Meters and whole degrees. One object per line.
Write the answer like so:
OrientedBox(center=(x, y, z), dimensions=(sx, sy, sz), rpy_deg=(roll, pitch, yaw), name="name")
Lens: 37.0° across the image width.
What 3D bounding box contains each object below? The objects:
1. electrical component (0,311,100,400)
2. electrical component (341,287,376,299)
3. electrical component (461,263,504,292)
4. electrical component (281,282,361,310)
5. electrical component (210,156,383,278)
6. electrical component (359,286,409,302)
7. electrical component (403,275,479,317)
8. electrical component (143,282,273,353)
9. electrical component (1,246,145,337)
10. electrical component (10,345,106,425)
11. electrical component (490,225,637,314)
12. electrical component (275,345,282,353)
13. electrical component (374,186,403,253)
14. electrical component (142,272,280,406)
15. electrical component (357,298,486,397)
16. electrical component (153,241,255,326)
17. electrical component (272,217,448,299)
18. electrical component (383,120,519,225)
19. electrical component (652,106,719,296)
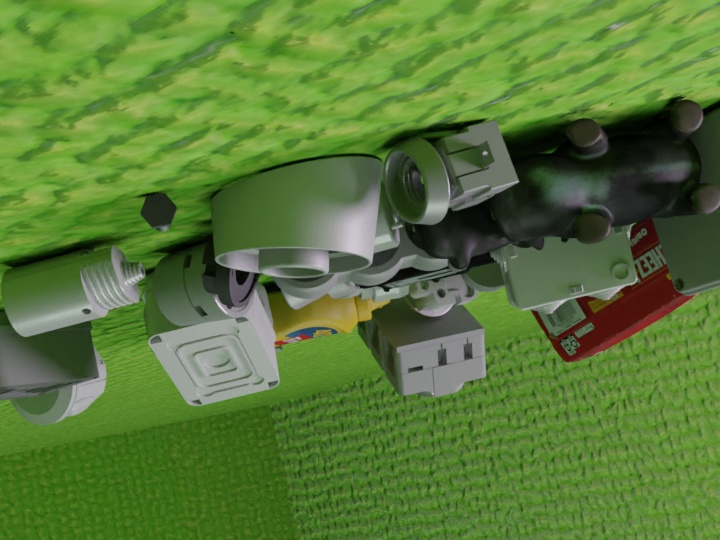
OrientedBox(center=(-0.269, 0.067, 0.838), dimensions=(0.078, 0.057, 0.113), rpy_deg=(-18, 171, 27), name="electrical component")
OrientedBox(center=(0.000, 0.000, 0.884), dimensions=(0.046, 0.040, 0.040), rpy_deg=(-13, 174, -40), name="electrical component")
OrientedBox(center=(0.158, -0.020, 0.956), dimensions=(0.138, 0.052, 0.073), rpy_deg=(-13, 172, -2), name="electrical component")
OrientedBox(center=(-0.030, 0.002, 0.829), dimensions=(0.055, 0.045, 0.045), rpy_deg=(-16, 172, 15), name="electrical component")
OrientedBox(center=(-0.036, -0.030, 0.617), dimensions=(0.099, 0.064, 0.099), rpy_deg=(0, 170, 0), name="electrical component")
OrientedBox(center=(0.010, 0.007, 0.934), dimensions=(0.062, 0.043, 0.043), rpy_deg=(-11, 172, -6), name="electrical component")
OrientedBox(center=(0.074, 0.012, 1.025), dimensions=(0.078, 0.058, 0.057), rpy_deg=(-10, 169, -26), name="electrical component")
OrientedBox(center=(-0.125, 0.041, 0.908), dimensions=(0.095, 0.053, 0.059), rpy_deg=(-15, 172, 11), name="electrical component")
OrientedBox(center=(-0.171, 0.010, 0.657), dimensions=(0.081, 0.043, 0.043), rpy_deg=(-15, 172, 5), name="electrical component")
OrientedBox(center=(-0.267, 0.092, 0.940), dimensions=(0.080, 0.080, 0.051), rpy_deg=(-18, 176, 29), name="electrical component")
OrientedBox(center=(0.139, -0.024, 0.744), dimensions=(0.100, 0.099, 0.048), rpy_deg=(-14, -175, 4), name="electrical component")
OrientedBox(center=(-0.117, 0.064, 1.084), dimensions=(0.080, 0.051, 0.080), rpy_deg=(-13, 172, -2), name="electrical component")
OrientedBox(center=(-0.011, -0.026, 0.682), dimensions=(0.078, 0.040, 0.040), rpy_deg=(-15, 172, 12), name="electrical component")
OrientedBox(center=(-0.110, 0.046, 0.809), dimensions=(0.078, 0.057, 0.113), rpy_deg=(-14, 145, 2), name="electrical component")
OrientedBox(center=(0.058, 0.064, 1.083), dimensions=(0.089, 0.061, 0.150), rpy_deg=(-11, -156, -13), name="electrical component")
OrientedBox(center=(-0.106, 0.009, 0.725), dimensions=(0.047, 0.055, 0.055), rpy_deg=(-14, 173, 27), name="electrical component")
OrientedBox(center=(0.006, -0.015, 0.740), dimensions=(0.138, 0.052, 0.073), rpy_deg=(-13, 172, -4), name="electrical component")
OrientedBox(center=(0.047, -0.052, 0.584), dimensions=(0.055, 0.048, 0.066), rpy_deg=(-18, 175, -29), name="electrical component")
OrientedBox(center=(0.247, -0.048, 0.710), dimensions=(0.056, 0.108, 0.109), rpy_deg=(-13, 172, -25), name="electrical component")
